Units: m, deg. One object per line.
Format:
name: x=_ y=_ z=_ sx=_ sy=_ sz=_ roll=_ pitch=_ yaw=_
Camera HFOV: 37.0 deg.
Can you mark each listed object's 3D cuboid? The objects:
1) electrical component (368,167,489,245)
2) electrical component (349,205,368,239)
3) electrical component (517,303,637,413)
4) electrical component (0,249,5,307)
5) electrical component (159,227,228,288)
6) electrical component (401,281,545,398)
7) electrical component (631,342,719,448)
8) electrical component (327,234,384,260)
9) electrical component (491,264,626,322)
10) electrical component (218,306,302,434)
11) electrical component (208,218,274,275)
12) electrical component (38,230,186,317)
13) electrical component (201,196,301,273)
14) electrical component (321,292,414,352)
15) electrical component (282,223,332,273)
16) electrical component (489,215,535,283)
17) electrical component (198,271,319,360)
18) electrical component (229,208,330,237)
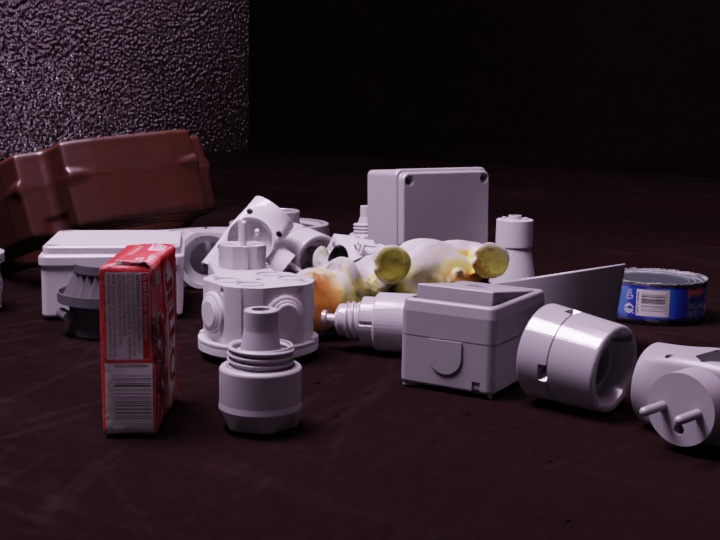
electrical component: x=0.064 y=-0.042 z=1.013 sx=0.109 sy=0.108 sz=0.056 roll=-5 pitch=9 yaw=-35
electrical component: x=0.006 y=-0.036 z=1.120 sx=0.035 sy=0.061 sz=0.035 roll=1 pitch=9 yaw=0
electrical component: x=0.123 y=0.051 z=0.607 sx=0.047 sy=0.055 sz=0.055 roll=14 pitch=15 yaw=41
electrical component: x=-0.319 y=0.006 z=0.840 sx=0.080 sy=0.051 sz=0.080 roll=1 pitch=9 yaw=0
electrical component: x=-0.140 y=-0.012 z=0.983 sx=0.089 sy=0.050 sz=0.056 roll=0 pitch=8 yaw=-10
electrical component: x=0.074 y=0.036 z=0.668 sx=0.062 sy=0.061 sz=0.096 roll=6 pitch=10 yaw=30
electrical component: x=0.171 y=0.066 z=0.540 sx=0.079 sy=0.043 sz=0.077 roll=-7 pitch=12 yaw=-43
electrical component: x=0.000 y=0.000 z=0.914 sx=0.055 sy=0.066 sz=0.048 roll=6 pitch=41 yaw=-25
electrical component: x=0.133 y=0.023 z=0.750 sx=0.099 sy=0.064 sz=0.099 roll=1 pitch=9 yaw=0
electrical component: x=-0.051 y=0.050 z=0.555 sx=0.043 sy=0.062 sz=0.043 roll=1 pitch=9 yaw=0
electrical component: x=-0.092 y=-0.002 z=0.844 sx=0.047 sy=0.075 sz=0.083 roll=-1 pitch=9 yaw=-13
electrical component: x=-0.196 y=0.002 z=0.869 sx=0.109 sy=0.056 sz=0.108 roll=0 pitch=9 yaw=-8
electrical component: x=-0.083 y=-0.011 z=0.938 sx=0.079 sy=0.077 sz=0.044 roll=38 pitch=-15 yaw=-2
electrical component: x=0.013 y=0.035 z=0.732 sx=0.078 sy=0.040 sz=0.040 roll=3 pitch=9 yaw=11
electrical component: x=-0.051 y=-0.012 z=0.985 sx=0.055 sy=0.055 sz=0.047 roll=-6 pitch=15 yaw=-37
electrical component: x=0.145 y=-0.019 z=1.013 sx=0.044 sy=0.065 sz=0.044 roll=1 pitch=9 yaw=0
electrical component: x=-0.067 y=0.031 z=0.716 sx=0.080 sy=0.051 sz=0.080 roll=1 pitch=9 yaw=0
electrical component: x=-0.080 y=-0.030 z=1.067 sx=0.108 sy=0.060 sz=0.108 roll=1 pitch=9 yaw=0
